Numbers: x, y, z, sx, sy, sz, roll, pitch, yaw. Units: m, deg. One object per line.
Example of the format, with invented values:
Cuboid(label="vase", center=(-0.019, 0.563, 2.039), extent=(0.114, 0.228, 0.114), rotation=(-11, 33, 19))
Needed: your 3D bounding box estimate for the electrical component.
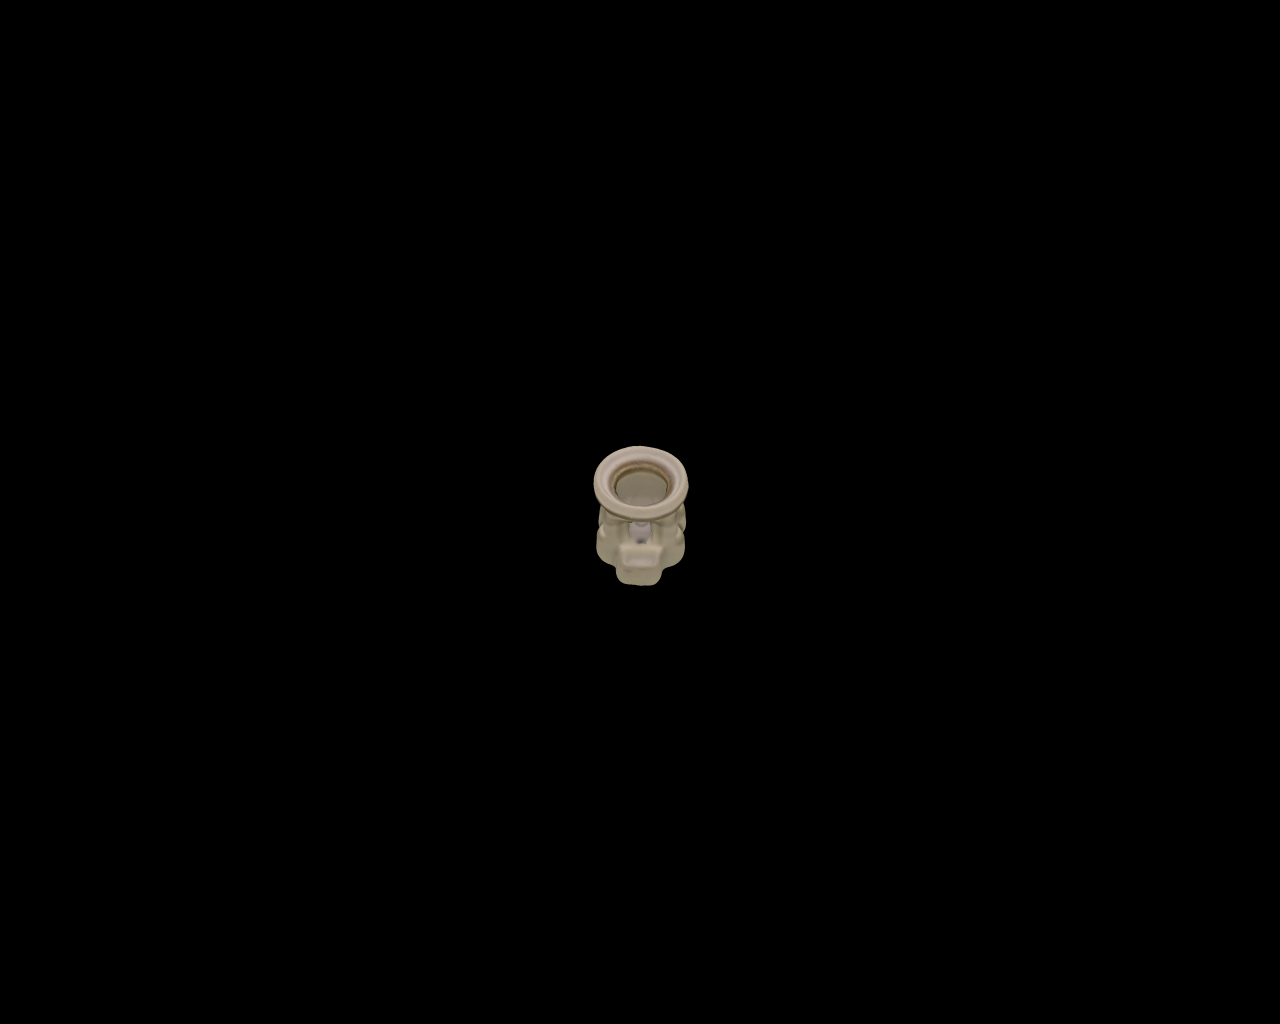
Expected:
Cuboid(label="electrical component", center=(0.001, -0.003, 0.650), extent=(0.058, 0.078, 0.056), rotation=(2, -43, 2))
